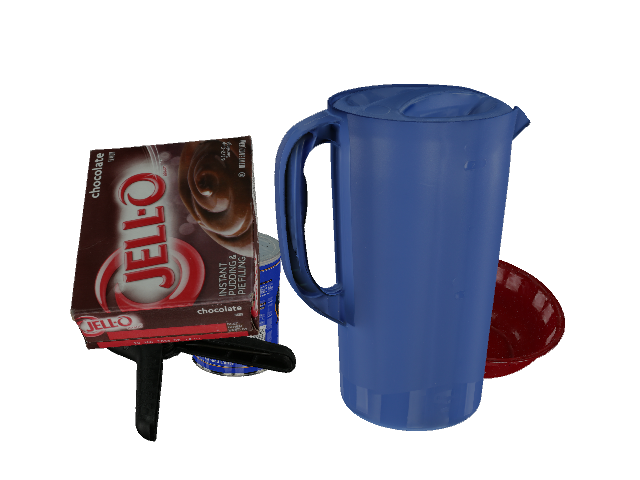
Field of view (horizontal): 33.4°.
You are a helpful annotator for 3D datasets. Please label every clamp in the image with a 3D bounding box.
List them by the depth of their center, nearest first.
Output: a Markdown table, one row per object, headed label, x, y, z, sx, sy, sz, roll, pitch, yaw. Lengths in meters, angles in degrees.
| label | x | y | z | sx | sy | sz | roll | pitch | yaw |
| --- | --- | --- | --- | --- | --- | --- | --- | --- | --- |
| clamp | -0.135 | 0.091 | 0.994 | 0.164 | 0.036 | 0.210 | -17 | 40 | -30 |

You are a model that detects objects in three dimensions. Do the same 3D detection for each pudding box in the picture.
| label | x | y | z | sx | sy | sz | roll | pitch | yaw |
| --- | --- | --- | --- | --- | --- | --- | --- | --- | --- |
| pudding box | -0.078 | -0.001 | 0.557 | 0.090 | 0.113 | 0.039 | -5 | -41 | 1 |

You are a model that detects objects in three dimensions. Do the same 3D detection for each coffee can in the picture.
| label | x | y | z | sx | sy | sz | roll | pitch | yaw |
| --- | --- | --- | --- | --- | --- | --- | --- | --- | --- |
| coffee can | -0.097 | 0.071 | 1.227 | 0.103 | 0.140 | 0.103 | 2 | 21 | -1 |

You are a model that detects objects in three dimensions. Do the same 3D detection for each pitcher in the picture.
| label | x | y | z | sx | sy | sz | roll | pitch | yaw |
| --- | --- | --- | --- | --- | --- | --- | --- | --- | --- |
| pitcher | 0.059 | 0.012 | 0.777 | 0.149 | 0.243 | 0.144 | 9 | 20 | 23 |

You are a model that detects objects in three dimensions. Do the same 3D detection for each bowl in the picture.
| label | x | y | z | sx | sy | sz | roll | pitch | yaw |
| --- | --- | --- | --- | --- | --- | --- | --- | --- | --- |
| bowl | 0.145 | 0.080 | 1.009 | 0.162 | 0.055 | 0.162 | 6 | 35 | -4 |
